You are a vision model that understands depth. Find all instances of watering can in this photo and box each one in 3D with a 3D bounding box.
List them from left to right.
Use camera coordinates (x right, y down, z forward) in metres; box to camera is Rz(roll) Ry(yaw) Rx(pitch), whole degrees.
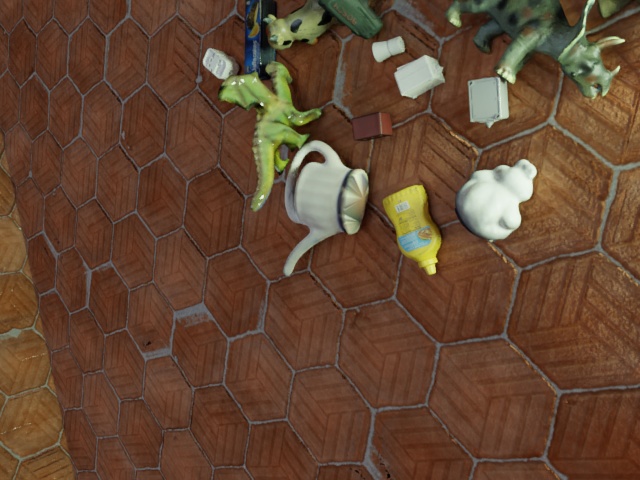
[{"bbox_3d":[0.004,-0.063,1.246,0.225,0.104,0.345,12,101,35],"label":"watering can"}]

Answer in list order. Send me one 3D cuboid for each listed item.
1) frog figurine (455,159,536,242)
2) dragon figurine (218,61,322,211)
[{"bbox_3d":[0.344,-0.080,0.988,0.156,0.122,0.140,-47,48,42],"label":"frog figurine"},{"bbox_3d":[-0.143,-0.283,1.224,0.241,0.419,0.120,39,142,-16],"label":"dragon figurine"}]
